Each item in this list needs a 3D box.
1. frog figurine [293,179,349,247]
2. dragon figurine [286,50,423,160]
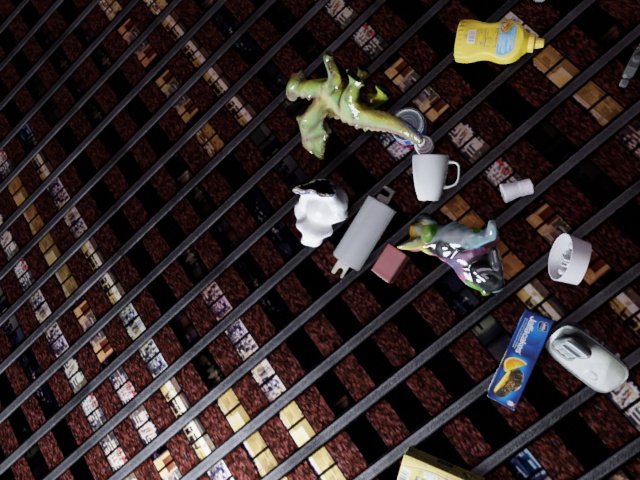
[{"bbox_3d":[0.004,-0.064,1.268,0.137,0.125,0.156,2,120,13],"label":"frog figurine"},{"bbox_3d":[0.050,-0.306,1.284,0.239,0.122,0.416,-50,65,29],"label":"dragon figurine"}]
